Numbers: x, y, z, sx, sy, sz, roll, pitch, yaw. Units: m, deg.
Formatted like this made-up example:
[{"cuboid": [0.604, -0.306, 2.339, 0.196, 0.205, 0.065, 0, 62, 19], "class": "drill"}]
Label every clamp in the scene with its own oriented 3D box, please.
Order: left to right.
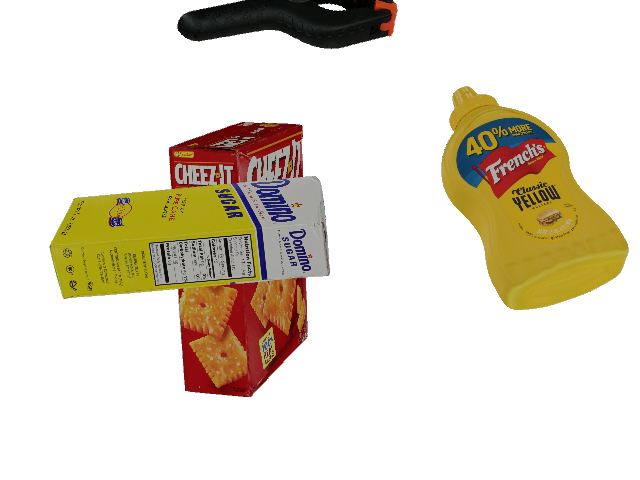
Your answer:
[{"cuboid": [-0.024, -0.202, 0.860, 0.171, 0.120, 0.039, 6, -27, -5], "class": "clamp"}]

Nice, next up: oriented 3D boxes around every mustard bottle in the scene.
[{"cuboid": [0.145, -0.044, 0.805, 0.096, 0.192, 0.058, -18, -33, -7], "class": "mustard bottle"}]

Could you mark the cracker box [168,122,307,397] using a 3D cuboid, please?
[{"cuboid": [-0.065, 0.010, 0.953, 0.072, 0.214, 0.164, 3, 14, 17], "class": "cracker box"}]

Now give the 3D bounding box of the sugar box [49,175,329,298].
[{"cuboid": [-0.084, -0.004, 0.718, 0.176, 0.048, 0.093, -8, 23, 1], "class": "sugar box"}]
